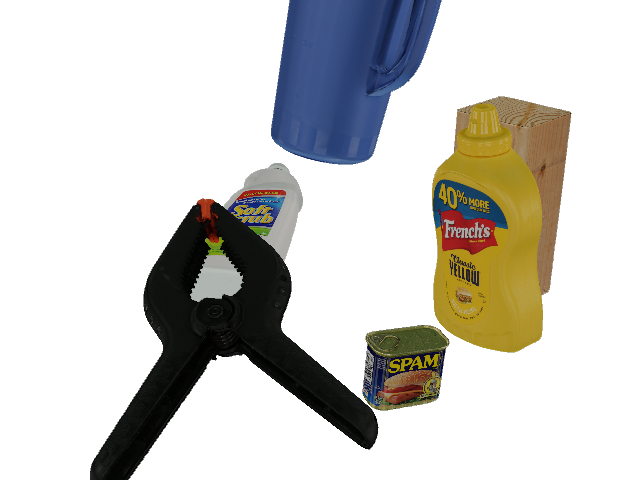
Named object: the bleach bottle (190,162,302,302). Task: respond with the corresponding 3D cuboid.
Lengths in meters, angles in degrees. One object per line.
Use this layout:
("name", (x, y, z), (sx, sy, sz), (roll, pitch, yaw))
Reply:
("bleach bottle", (-0.082, -0.014, 1.220), (0.102, 0.068, 0.250), (3, 35, 10))

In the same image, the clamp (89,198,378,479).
("clamp", (-0.051, 0.057, 0.658), (0.164, 0.210, 0.036), (-5, -41, 4))

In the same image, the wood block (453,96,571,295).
("wood block", (0.199, -0.039, 1.146), (0.090, 0.206, 0.090), (20, 28, 37))

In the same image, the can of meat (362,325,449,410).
("can of meat", (0.104, 0.159, 1.329), (0.102, 0.084, 0.057), (-5, 27, -21))

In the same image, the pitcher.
("pitcher", (0.032, -0.199, 1.045), (0.145, 0.243, 0.149), (12, 19, -1))

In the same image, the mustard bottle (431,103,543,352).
("mustard bottle", (0.130, -0.013, 0.837), (0.058, 0.192, 0.096), (-20, 28, -32))
